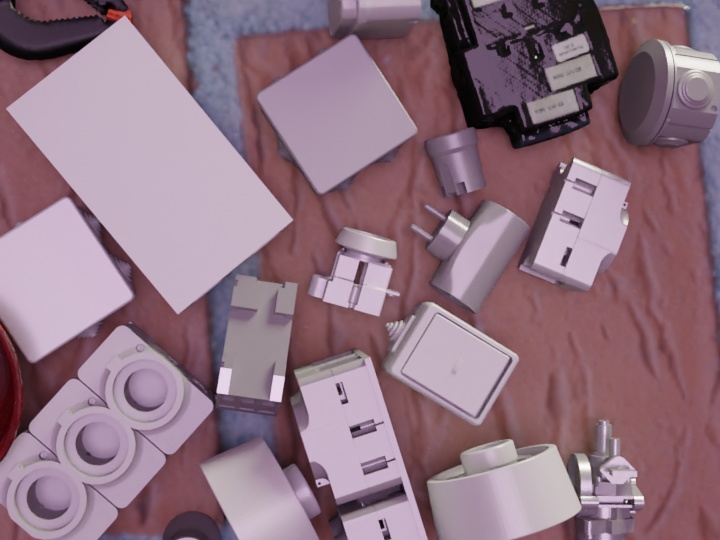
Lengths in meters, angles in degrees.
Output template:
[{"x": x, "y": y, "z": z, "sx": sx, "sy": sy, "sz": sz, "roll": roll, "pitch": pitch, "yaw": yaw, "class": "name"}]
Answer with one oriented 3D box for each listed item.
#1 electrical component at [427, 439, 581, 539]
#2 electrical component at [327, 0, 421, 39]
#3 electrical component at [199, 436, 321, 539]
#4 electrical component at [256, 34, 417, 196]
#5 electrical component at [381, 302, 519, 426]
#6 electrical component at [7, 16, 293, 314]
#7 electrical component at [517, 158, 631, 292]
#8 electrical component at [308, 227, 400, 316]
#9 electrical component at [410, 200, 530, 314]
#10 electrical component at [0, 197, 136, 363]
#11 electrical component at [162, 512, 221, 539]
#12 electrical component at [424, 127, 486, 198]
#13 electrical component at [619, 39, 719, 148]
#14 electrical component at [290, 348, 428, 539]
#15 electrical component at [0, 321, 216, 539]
[{"x": 0.101, "y": 0.158, "z": 0.787, "sx": 0.108, "sy": 0.108, "sz": 0.060, "roll": -16, "pitch": 85, "yaw": -6, "class": "electrical component"}, {"x": 0.006, "y": -0.232, "z": 0.795, "sx": 0.057, "sy": 0.078, "sz": 0.113, "roll": -4, "pitch": 90, "yaw": -9, "class": "electrical component"}, {"x": -0.063, "y": 0.171, "z": 0.771, "sx": 0.060, "sy": 0.108, "sz": 0.108, "roll": -28, "pitch": 92, "yaw": -12, "class": "electrical component"}, {"x": -0.019, "y": -0.113, "z": 0.805, "sx": 0.100, "sy": 0.048, "sz": 0.099, "roll": -33, "pitch": 92, "yaw": -5, "class": "electrical component"}, {"x": 0.062, "y": 0.066, "z": 0.805, "sx": 0.096, "sy": 0.061, "sz": 0.061, "roll": 32, "pitch": 86, "yaw": -4, "class": "electrical component"}, {"x": -0.150, "y": -0.073, "z": 0.786, "sx": 0.105, "sy": 0.060, "sz": 0.186, "roll": -40, "pitch": 93, "yaw": -5, "class": "electrical component"}, {"x": 0.167, "y": -0.032, "z": 0.822, "sx": 0.056, "sy": 0.050, "sz": 0.089, "roll": 22, "pitch": 87, "yaw": -5, "class": "electrical component"}, {"x": 0.000, "y": 0.000, "z": 0.808, "sx": 0.066, "sy": 0.048, "sz": 0.055, "roll": 16, "pitch": 95, "yaw": -5, "class": "electrical component"}, {"x": 0.076, "y": -0.020, "z": 0.816, "sx": 0.079, "sy": 0.043, "sz": 0.077, "roll": 34, "pitch": 86, "yaw": -4, "class": "electrical component"}, {"x": -0.222, "y": 0.007, "z": 0.784, "sx": 0.100, "sy": 0.048, "sz": 0.099, "roll": -33, "pitch": 93, "yaw": -5, "class": "electrical component"}, {"x": -0.124, "y": 0.204, "z": 0.782, "sx": 0.044, "sy": 0.065, "sz": 0.044, "roll": 0, "pitch": 89, "yaw": -6, "class": "electrical component"}, {"x": 0.074, "y": -0.081, "z": 0.819, "sx": 0.040, "sy": 0.040, "sz": 0.046, "roll": -17, "pitch": 96, "yaw": -6, "class": "electrical component"}, {"x": 0.233, "y": -0.132, "z": 0.816, "sx": 0.051, "sy": 0.080, "sz": 0.080, "roll": 6, "pitch": 89, "yaw": -11, "class": "electrical component"}, {"x": 0.001, "y": 0.157, "z": 0.775, "sx": 0.060, "sy": 0.105, "sz": 0.186, "roll": -18, "pitch": 91, "yaw": -6, "class": "electrical component"}, {"x": -0.187, "y": 0.122, "z": 0.779, "sx": 0.089, "sy": 0.062, "sz": 0.150, "roll": 42, "pitch": 86, "yaw": -4, "class": "electrical component"}]
